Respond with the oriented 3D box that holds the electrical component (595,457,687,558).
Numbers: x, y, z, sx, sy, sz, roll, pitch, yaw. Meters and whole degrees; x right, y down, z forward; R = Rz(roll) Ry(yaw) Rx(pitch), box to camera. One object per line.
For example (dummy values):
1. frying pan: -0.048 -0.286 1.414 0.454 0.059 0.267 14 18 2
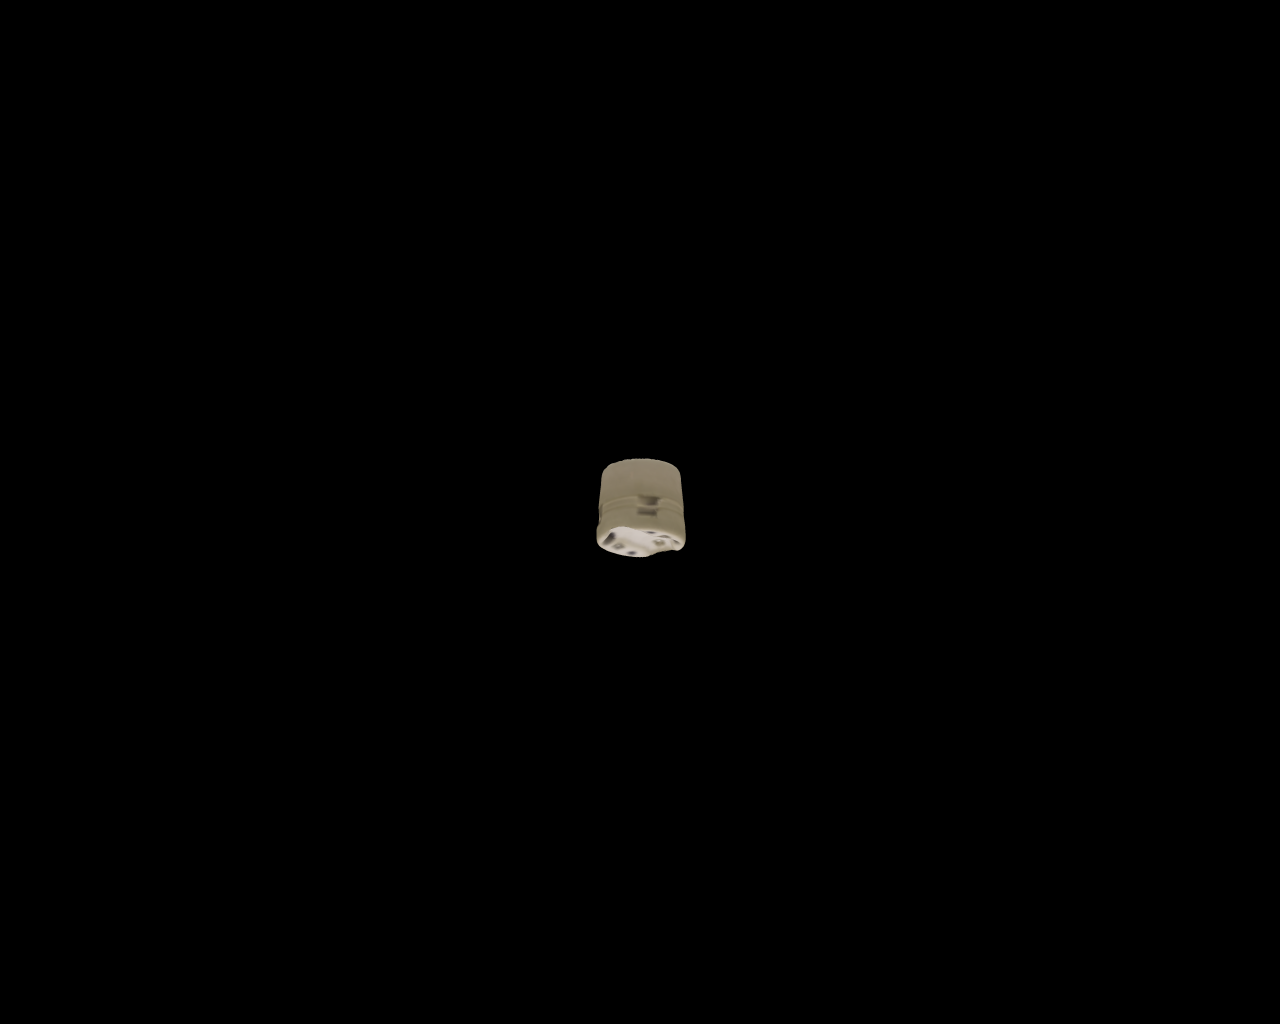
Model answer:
1. electrical component: 0.001 -0.003 0.650 0.055 0.047 0.055 0 -21 0
